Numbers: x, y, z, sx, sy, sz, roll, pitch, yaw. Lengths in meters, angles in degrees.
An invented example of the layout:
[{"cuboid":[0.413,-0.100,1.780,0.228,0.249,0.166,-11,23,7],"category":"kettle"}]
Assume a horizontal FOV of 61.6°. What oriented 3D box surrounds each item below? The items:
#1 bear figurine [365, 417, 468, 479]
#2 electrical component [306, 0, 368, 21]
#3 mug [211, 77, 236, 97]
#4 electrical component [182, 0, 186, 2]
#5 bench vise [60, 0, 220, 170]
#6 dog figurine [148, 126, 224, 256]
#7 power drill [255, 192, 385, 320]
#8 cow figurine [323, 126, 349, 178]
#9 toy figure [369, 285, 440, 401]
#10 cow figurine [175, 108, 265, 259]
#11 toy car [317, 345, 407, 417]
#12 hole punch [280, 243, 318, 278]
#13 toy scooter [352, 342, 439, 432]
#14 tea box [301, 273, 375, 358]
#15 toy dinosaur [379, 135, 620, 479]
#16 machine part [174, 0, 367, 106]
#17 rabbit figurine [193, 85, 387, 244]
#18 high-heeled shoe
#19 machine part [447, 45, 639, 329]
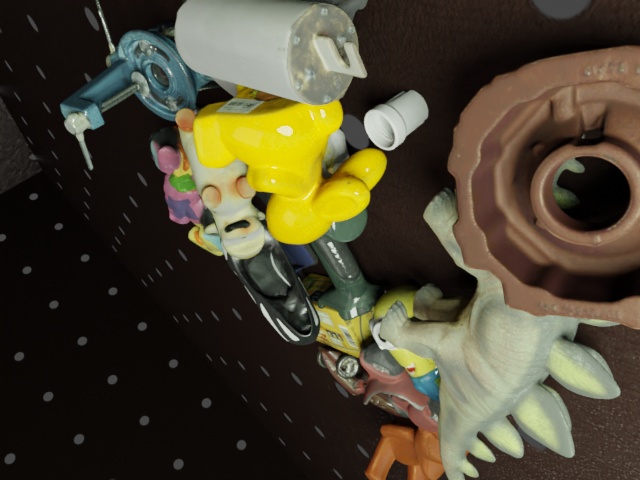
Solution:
[{"cuboid":[0.167,0.348,0.863,0.120,0.132,0.196,23,163,-11],"category":"bear figurine"},{"cuboid":[-0.017,-0.222,0.478,0.119,0.048,0.075,47,155,6],"category":"electrical component"},{"cuboid":[-0.088,-0.210,0.593,0.110,0.081,0.107,-1,136,52],"category":"mug"},{"cuboid":[-0.144,-0.287,0.640,0.094,0.021,0.063,49,155,8],"category":"electrical component"},{"cuboid":[-0.238,-0.206,0.681,0.224,0.240,0.128,20,140,24],"category":"bench vise"},{"cuboid":[-0.202,-0.091,0.896,0.192,0.108,0.219,40,156,17],"category":"dog figurine"},{"cuboid":[-0.002,-0.002,0.734,0.232,0.086,0.207,17,132,57],"category":"power drill"},{"cuboid":[-0.039,-0.118,0.637,0.168,0.068,0.098,16,132,48],"category":"cow figurine"},{"cuboid":[0.136,0.137,0.672,0.180,0.089,0.082,45,141,-6],"category":"toy figure"},{"cuboid":[-0.124,-0.068,0.692,0.127,0.085,0.194,-174,66,-79],"category":"cow figurine"},{"cuboid":[0.075,0.235,0.885,0.202,0.053,0.089,36,169,-23],"category":"toy car"},{"cuboid":[-0.079,0.024,0.886,0.142,0.092,0.116,51,160,-6],"category":"hole punch"},{"cuboid":[0.118,0.215,0.762,0.184,0.075,0.135,35,140,-7],"category":"toy scooter"},{"cuboid":[0.027,0.116,0.846,0.170,0.068,0.098,10,133,58],"category":"tea box"},{"cuboid":[0.159,0.104,0.496,0.199,0.105,0.470,34,137,29],"category":"toy dinosaur"},{"cuboid":[-0.051,-0.168,0.462,0.244,0.079,0.079,27,146,40],"category":"machine part"},{"cuboid":[-0.019,-0.070,0.531,0.163,0.122,0.173,6,127,18],"category":"rabbit figurine"},{"cuboid":[-0.080,0.035,0.756,0.248,0.086,0.145,58,173,-7],"category":"high-heeled shoe"},{"cuboid":[0.167,-0.032,0.332,0.180,0.056,0.179,14,116,30],"category":"machine part"}]
